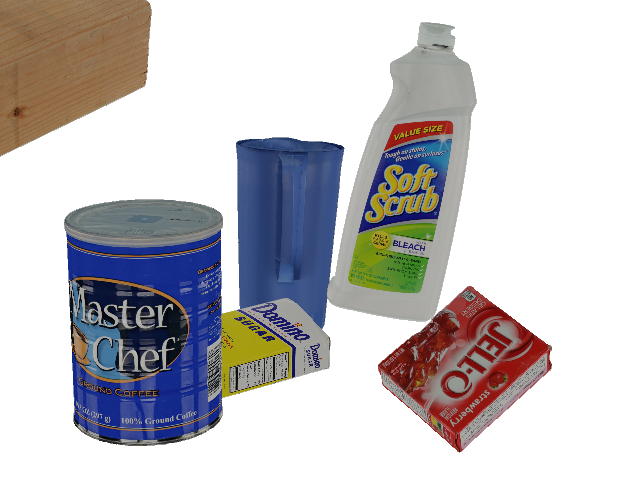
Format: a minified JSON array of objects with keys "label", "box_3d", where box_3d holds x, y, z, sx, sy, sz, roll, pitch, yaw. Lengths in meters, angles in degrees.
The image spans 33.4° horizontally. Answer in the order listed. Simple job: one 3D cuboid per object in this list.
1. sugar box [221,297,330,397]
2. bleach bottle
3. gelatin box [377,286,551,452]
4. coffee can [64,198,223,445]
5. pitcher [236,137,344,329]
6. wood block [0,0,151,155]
[{"label":"sugar box","box_3d":[-0.088,0.111,1.071,0.176,0.048,0.093,-16,32,-25]},{"label":"bleach bottle","box_3d":[0.073,-0.061,0.918,0.102,0.251,0.068,10,16,8]},{"label":"gelatin box","box_3d":[0.094,0.081,0.694,0.089,0.030,0.073,-39,54,-17]},{"label":"coffee can","box_3d":[-0.116,0.051,0.715,0.103,0.140,0.103,1,15,0]},{"label":"pitcher","box_3d":[-0.043,-0.004,1.320,0.145,0.243,0.148,12,14,39]},{"label":"wood block","box_3d":[-0.249,-0.151,0.912,0.090,0.091,0.205,31,42,22]}]
